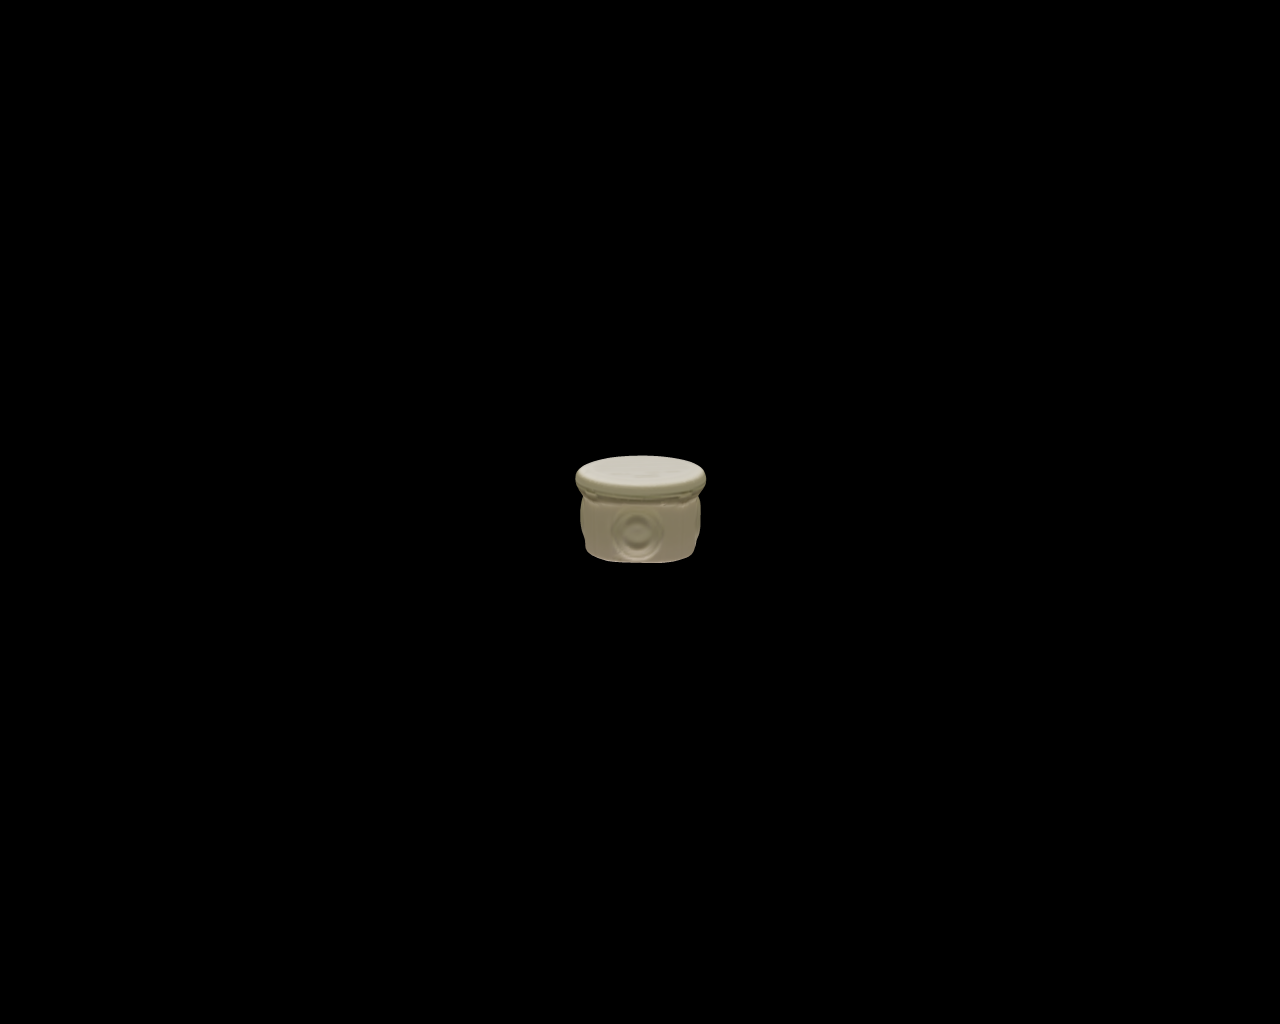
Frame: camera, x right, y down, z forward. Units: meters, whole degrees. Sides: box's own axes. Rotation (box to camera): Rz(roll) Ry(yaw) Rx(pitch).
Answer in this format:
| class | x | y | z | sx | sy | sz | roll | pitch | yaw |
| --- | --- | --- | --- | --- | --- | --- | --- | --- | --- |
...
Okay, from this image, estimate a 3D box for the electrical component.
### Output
| class | x | y | z | sx | sy | sz | roll | pitch | yaw |
| --- | --- | --- | --- | --- | --- | --- | --- | --- | --- |
| electrical component | 0.001 | -0.003 | 0.650 | 0.080 | 0.051 | 0.080 | 0 | 16 | 0 |
